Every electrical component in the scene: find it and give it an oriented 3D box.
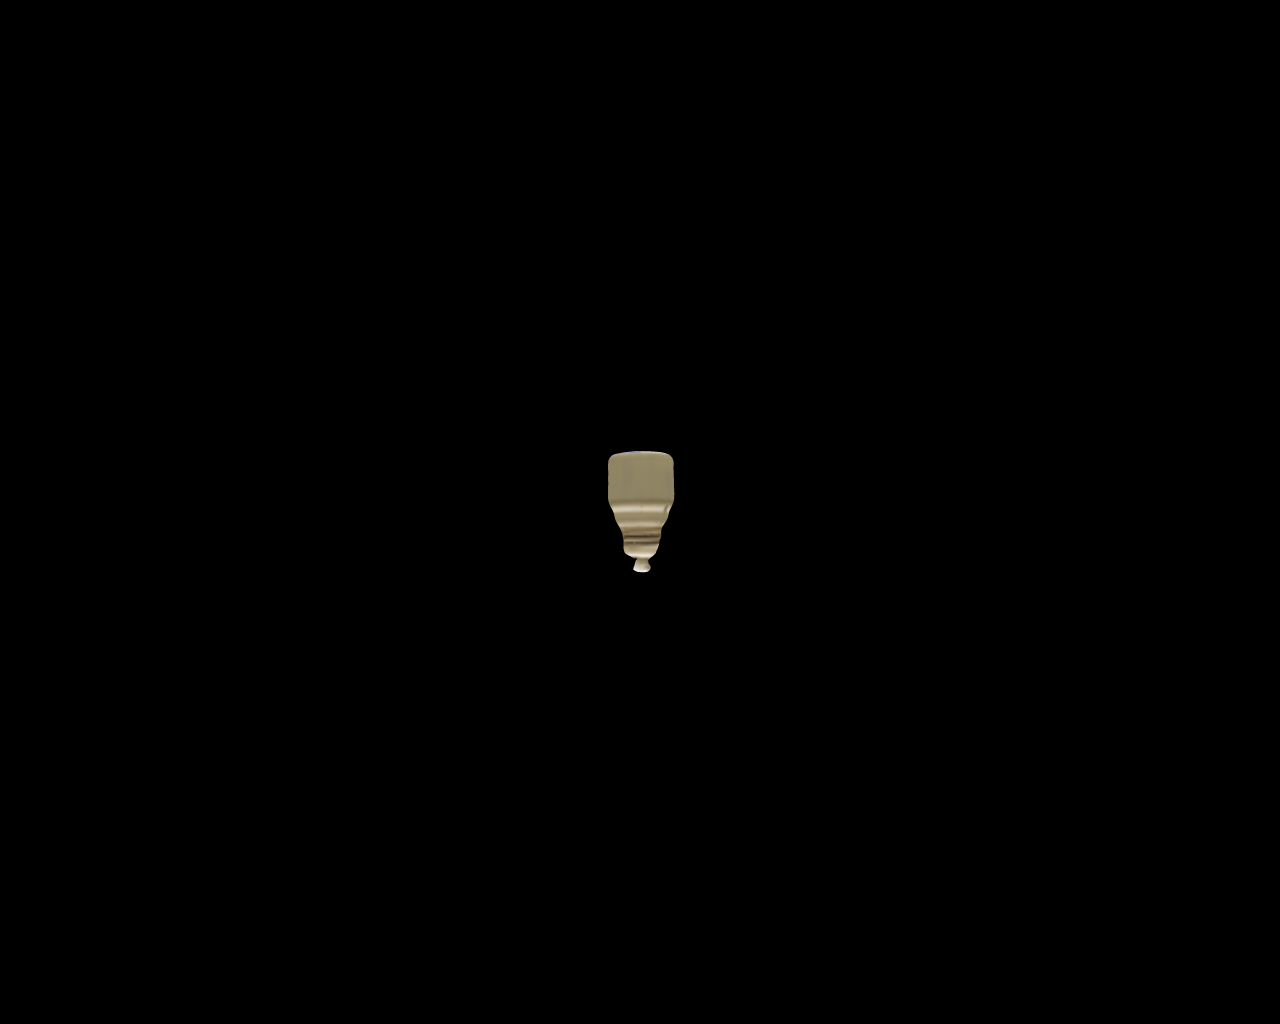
[{"bbox_3d":[0.001,-0.003,0.650,0.040,0.078,0.040,0,-4,0],"label":"electrical component"}]
